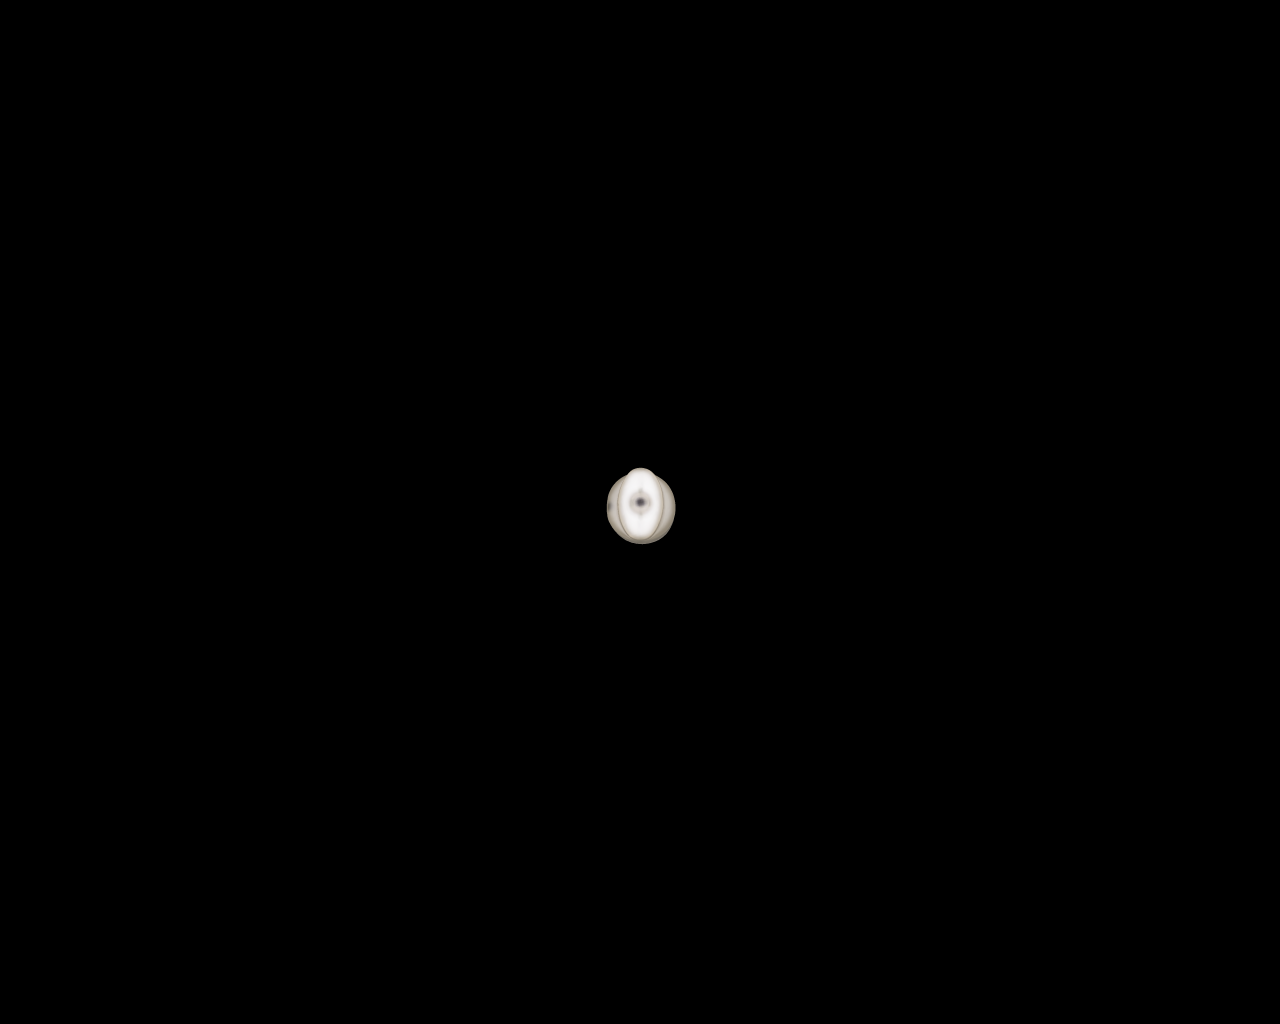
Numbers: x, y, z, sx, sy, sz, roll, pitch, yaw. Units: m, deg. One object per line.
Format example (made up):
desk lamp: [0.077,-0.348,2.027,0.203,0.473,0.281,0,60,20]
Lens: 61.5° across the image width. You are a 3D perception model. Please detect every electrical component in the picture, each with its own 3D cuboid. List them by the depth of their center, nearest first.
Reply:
electrical component: [0.001,-0.003,0.650,0.043,0.043,0.081,0,-4,0]
